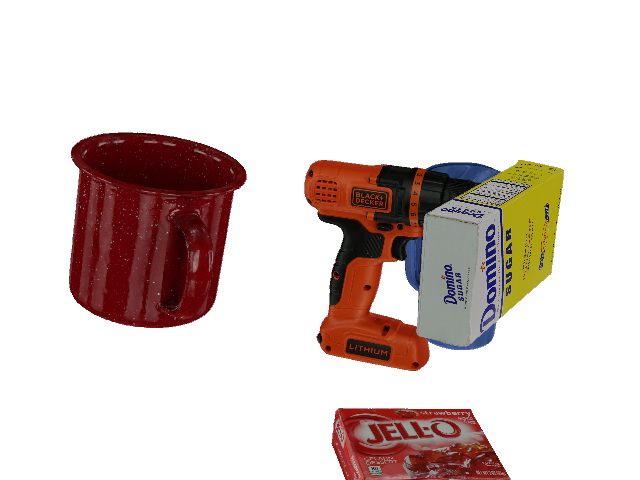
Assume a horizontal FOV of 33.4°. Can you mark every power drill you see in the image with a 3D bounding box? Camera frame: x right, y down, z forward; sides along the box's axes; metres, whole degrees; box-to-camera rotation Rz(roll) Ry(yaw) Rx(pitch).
[{"bbox_3d":[0.072,0.022,0.983,0.185,0.188,0.057,10,19,16],"label":"power drill"}]

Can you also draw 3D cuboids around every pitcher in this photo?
[{"bbox_3d":[0.186,0.024,1.451,0.149,0.243,0.145,4,22,4],"label":"pitcher"}]

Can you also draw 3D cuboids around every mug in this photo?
[{"bbox_3d":[-0.086,0.000,0.569,0.093,0.081,0.117,-3,26,-32],"label":"mug"}]

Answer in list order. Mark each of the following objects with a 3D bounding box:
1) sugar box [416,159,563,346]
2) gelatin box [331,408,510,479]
[{"bbox_3d":[0.129,0.005,0.789,0.048,0.093,0.175,12,22,26],"label":"sugar box"},{"bbox_3d":[0.057,0.129,0.628,0.089,0.030,0.073,3,23,-13],"label":"gelatin box"}]
